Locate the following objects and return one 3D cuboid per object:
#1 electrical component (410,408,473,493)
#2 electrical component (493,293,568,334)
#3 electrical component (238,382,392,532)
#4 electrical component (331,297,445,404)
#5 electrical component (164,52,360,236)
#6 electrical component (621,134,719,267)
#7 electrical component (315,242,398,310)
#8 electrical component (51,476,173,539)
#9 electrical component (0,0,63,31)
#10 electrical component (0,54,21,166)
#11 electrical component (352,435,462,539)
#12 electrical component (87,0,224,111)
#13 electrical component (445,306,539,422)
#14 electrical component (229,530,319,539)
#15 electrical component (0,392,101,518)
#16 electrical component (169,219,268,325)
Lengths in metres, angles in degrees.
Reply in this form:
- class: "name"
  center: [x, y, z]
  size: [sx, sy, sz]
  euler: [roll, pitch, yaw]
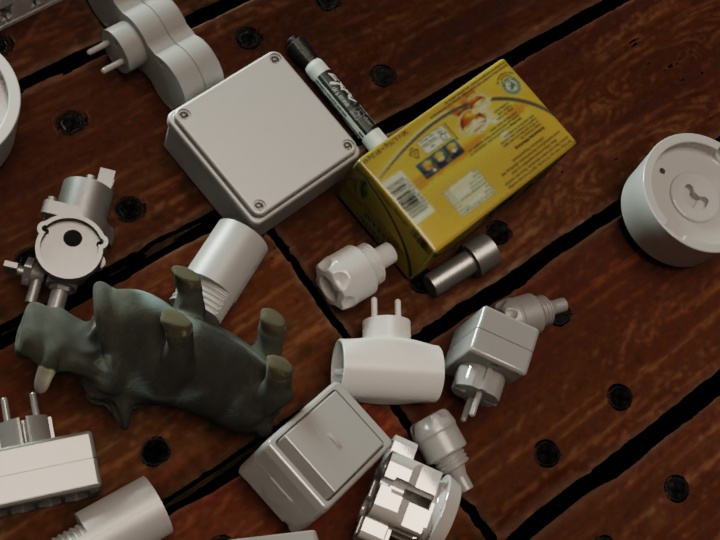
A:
- class: "electrical component"
  center: [0.064, 0.136, 0.797]
  size: [0.035, 0.035, 0.061]
  euler: [-25, 81, -23]
- class: "electrical component"
  center: [0.138, 0.035, 0.857]
  size: [0.061, 0.035, 0.035]
  euler: [-15, 75, -22]
- class: "electrical component"
  center: [-0.025, 0.125, 0.751]
  size: [0.061, 0.061, 0.096]
  euler: [48, 48, 5]
- class: "electrical component"
  center: [0.020, 0.058, 0.808]
  size: [0.077, 0.043, 0.079]
  euler: [5, 69, -14]
- class: "electrical component"
  center: [-0.077, -0.095, 0.832]
  size: [0.109, 0.056, 0.108]
  euler: [-37, 83, -25]
- class: "electrical component"
  center: [0.275, -0.054, 0.915]
  size: [0.108, 0.060, 0.108]
  euler: [5, 69, -14]
- class: "electrical component"
  center: [0.000, 0.000, 0.825]
  size: [0.062, 0.043, 0.043]
  euler: [-30, 81, -25]
- class: "electrical component"
  center: [-0.170, 0.175, 0.710]
  size: [0.081, 0.043, 0.043]
  euler: [-27, 79, -23]
- class: "electrical component"
  center: [-0.317, -0.229, 0.811]
  size: [0.186, 0.060, 0.105]
  euler: [-35, 83, -24]
- class: "electrical component"
  center: [-0.299, -0.110, 0.771]
  size: [0.108, 0.060, 0.108]
  euler: [5, 69, -14]
- class: "electrical component"
  center: [0.036, 0.165, 0.766]
  size: [0.057, 0.058, 0.078]
  euler: [24, 66, -3]
- class: "electrical component"
  center: [-0.176, -0.177, 0.836]
  size: [0.074, 0.052, 0.138]
  euler: [-35, 82, -25]
- class: "electrical component"
  center: [0.092, 0.078, 0.810]
  size: [0.047, 0.065, 0.076]
  euler: [25, 66, -6]
- class: "electrical component"
  center: [-0.061, 0.201, 0.702]
  size: [0.062, 0.096, 0.061]
  euler: [-3, 67, -17]
- class: "electrical component"
  center: [-0.221, 0.119, 0.714]
  size: [0.083, 0.047, 0.075]
  euler: [-9, 73, -19]
- class: "electrical component"
  center: [-0.106, 0.007, 0.792]
  size: [0.043, 0.043, 0.081]
  euler: [31, 65, -3]
